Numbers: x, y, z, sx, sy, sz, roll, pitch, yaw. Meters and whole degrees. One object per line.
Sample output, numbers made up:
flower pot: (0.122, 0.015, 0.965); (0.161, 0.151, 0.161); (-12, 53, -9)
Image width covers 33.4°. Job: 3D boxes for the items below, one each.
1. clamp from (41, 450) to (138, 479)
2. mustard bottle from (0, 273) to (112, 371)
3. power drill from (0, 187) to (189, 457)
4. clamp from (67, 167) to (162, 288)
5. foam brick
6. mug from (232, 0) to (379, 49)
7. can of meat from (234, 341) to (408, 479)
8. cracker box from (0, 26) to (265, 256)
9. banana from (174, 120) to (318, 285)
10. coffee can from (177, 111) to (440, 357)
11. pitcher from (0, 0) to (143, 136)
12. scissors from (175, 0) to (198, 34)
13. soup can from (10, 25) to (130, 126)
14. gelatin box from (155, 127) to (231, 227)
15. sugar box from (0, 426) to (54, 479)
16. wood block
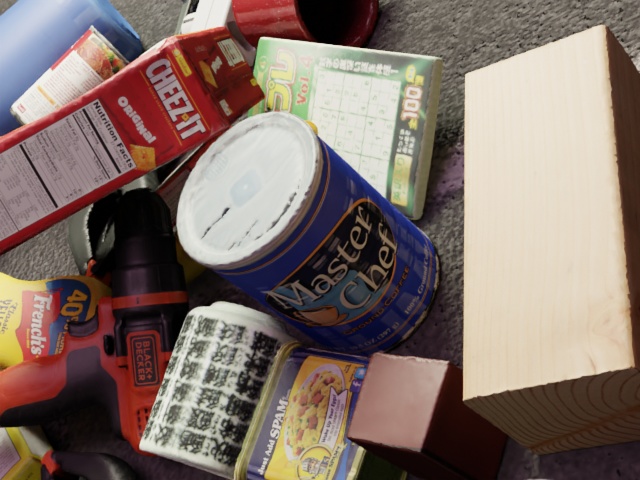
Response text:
clamp: (-0.146, 0.207, 0.714); (0.172, 0.039, 0.120); (26, 76, 44)
mustard bottle: (-0.205, 0.073, 0.815); (0.192, 0.058, 0.096); (2, 59, 19)
power drill: (-0.181, 0.064, 0.742); (0.188, 0.057, 0.184); (-7, 84, 11)
clamp: (-0.159, -0.052, 0.899); (0.165, 0.036, 0.210); (-24, 46, 26)
foam brick: (0.061, 0.100, 0.585); (0.053, 0.078, 0.051); (3, 66, 41)
mug: (-0.013, -0.176, 0.836); (0.082, 0.093, 0.117); (5, 102, 47)
can of meat: (0.009, 0.116, 0.634); (0.084, 0.057, 0.102); (5, 66, 39)
cracker box: (-0.155, -0.068, 0.740); (0.214, 0.072, 0.164); (-27, 10, 11)
banana: (-0.069, -0.016, 0.784); (0.198, 0.037, 0.069); (-45, 12, 12)
coffee can: (-0.004, 0.001, 0.660); (0.103, 0.140, 0.103); (-21, 51, 28)
pitcher: (-0.288, -0.141, 1.012); (0.243, 0.144, 0.149); (-42, 56, 4)
scissors: (-0.128, -0.240, 1.013); (0.096, 0.016, 0.202); (15, 81, 58)
soup can: (-0.209, -0.126, 0.925); (0.102, 0.068, 0.069); (-45, 43, -1)
gelatin box: (-0.101, -0.041, 0.812); (0.089, 0.030, 0.073); (-38, 11, 37)
sugar box: (-0.269, 0.161, 0.841); (0.093, 0.048, 0.176); (-48, 40, 0)
wood block: (0.137, -0.001, 0.582); (0.091, 0.090, 0.206); (-16, 54, 31)
